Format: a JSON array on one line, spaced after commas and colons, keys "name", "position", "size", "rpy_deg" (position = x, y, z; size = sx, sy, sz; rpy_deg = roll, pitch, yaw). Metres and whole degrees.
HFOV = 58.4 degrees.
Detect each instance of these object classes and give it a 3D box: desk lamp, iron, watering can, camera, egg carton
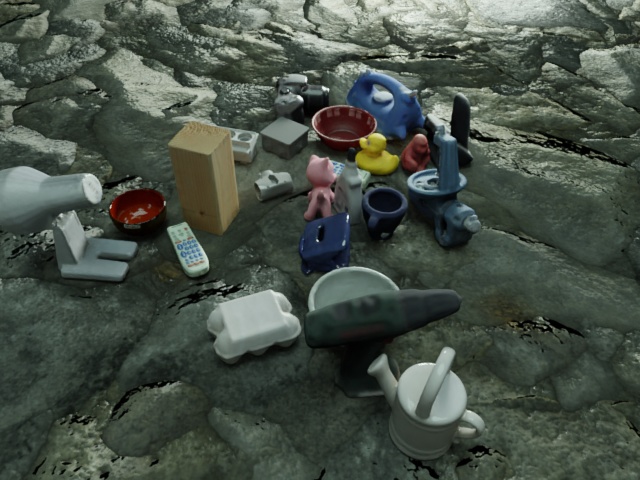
[{"name": "desk lamp", "position": [-0.463, -0.036, 1.048], "size": [0.203, 0.214, 0.118], "rpy_deg": [4, 45, 2]}, {"name": "iron", "position": [0.154, -0.361, 1.450], "size": [0.119, 0.141, 0.257], "rpy_deg": [-30, 53, -28]}, {"name": "watering can", "position": [0.150, 0.226, 0.822], "size": [0.172, 0.194, 0.101], "rpy_deg": [8, 45, 6]}, {"name": "camera", "position": [-0.044, -0.366, 1.476], "size": [0.137, 0.101, 0.143], "rpy_deg": [3, 45, 0]}, {"name": "egg carton", "position": [-0.113, 0.147, 0.979], "size": [0.150, 0.069, 0.107], "rpy_deg": [-16, 47, -17]}]

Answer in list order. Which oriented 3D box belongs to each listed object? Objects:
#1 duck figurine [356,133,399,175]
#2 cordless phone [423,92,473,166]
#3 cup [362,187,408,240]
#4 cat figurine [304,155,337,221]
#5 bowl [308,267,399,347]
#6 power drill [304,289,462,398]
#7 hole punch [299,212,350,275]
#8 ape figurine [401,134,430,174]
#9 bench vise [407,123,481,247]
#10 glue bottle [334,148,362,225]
[{"name": "duck figurine", "position": [0.135, -0.206, 1.332], "size": [0.104, 0.086, 0.077], "rpy_deg": [18, 47, 15]}, {"name": "cordless phone", "position": [0.306, -0.276, 1.340], "size": [0.094, 0.185, 0.147], "rpy_deg": [-16, 47, -17]}, {"name": "cup", "position": [0.122, -0.037, 1.156], "size": [0.091, 0.095, 0.118], "rpy_deg": [19, 47, 17]}, {"name": "cat figurine", "position": [0.002, -0.119, 1.218], "size": [0.067, 0.118, 0.127], "rpy_deg": [2, 45, 0]}, {"name": "bowl", "position": [0.062, 0.131, 0.999], "size": [0.167, 0.075, 0.167], "rpy_deg": [1, 45, -1]}, {"name": "power drill", "position": [0.089, 0.155, 0.881], "size": [0.229, 0.208, 0.075], "rpy_deg": [-4, 45, -6]}, {"name": "hole punch", "position": [0.010, 0.004, 1.113], "size": [0.101, 0.091, 0.108], "rpy_deg": [4, 45, 2]}, {"name": "ape figurine", "position": [0.226, -0.202, 1.328], "size": [0.078, 0.092, 0.076], "rpy_deg": [-23, 50, -23]}, {"name": "bench vise", "position": [0.264, -0.112, 1.148], "size": [0.122, 0.220, 0.206], "rpy_deg": [-32, 54, -29]}, {"name": "glue bottle", "position": [0.061, -0.116, 1.178], "size": [0.037, 0.173, 0.078], "rpy_deg": [-19, 49, -20]}]
